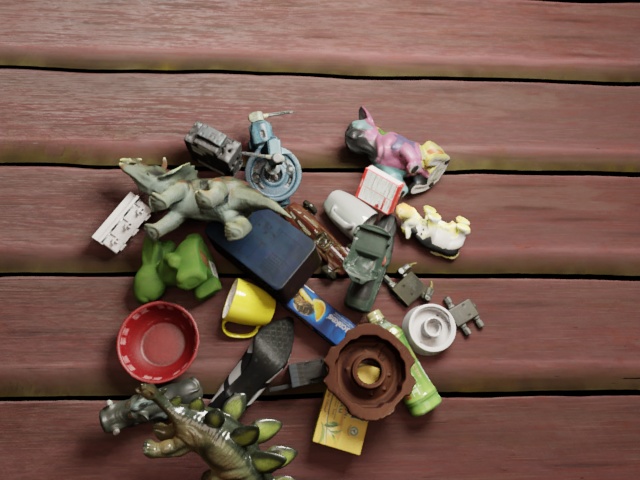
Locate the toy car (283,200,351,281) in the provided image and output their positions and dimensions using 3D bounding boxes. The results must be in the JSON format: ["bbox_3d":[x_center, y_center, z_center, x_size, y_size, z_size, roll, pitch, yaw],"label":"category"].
[{"bbox_3d":[-0.002,-0.004,1.170,0.089,0.053,0.202,-41,81,-11],"label":"toy car"}]

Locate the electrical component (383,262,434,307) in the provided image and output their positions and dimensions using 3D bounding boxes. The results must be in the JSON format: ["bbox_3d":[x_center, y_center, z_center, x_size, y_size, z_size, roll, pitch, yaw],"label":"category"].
[{"bbox_3d":[0.195,0.098,1.155,0.078,0.045,0.102,-35,78,-14],"label":"electrical component"}]

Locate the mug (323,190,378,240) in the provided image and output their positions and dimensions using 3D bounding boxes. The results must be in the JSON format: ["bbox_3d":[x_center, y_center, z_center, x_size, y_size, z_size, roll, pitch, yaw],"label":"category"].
[{"bbox_3d":[0.054,-0.056,1.167,0.107,0.080,0.109,41,33,19],"label":"mug"}]

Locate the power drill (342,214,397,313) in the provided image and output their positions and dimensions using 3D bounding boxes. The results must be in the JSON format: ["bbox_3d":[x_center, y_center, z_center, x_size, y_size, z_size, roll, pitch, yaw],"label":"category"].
[{"bbox_3d":[0.104,0.028,1.089,0.086,0.207,0.232,20,81,7],"label":"power drill"}]

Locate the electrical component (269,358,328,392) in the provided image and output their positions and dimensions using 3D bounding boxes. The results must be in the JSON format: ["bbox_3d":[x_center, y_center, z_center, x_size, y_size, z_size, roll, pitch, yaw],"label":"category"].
[{"bbox_3d":[-0.045,0.270,1.075,0.119,0.074,0.048,-9,76,-4],"label":"electrical component"}]

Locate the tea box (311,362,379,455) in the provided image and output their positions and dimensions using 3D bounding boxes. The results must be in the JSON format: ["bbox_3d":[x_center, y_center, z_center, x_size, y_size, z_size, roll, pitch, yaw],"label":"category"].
[{"bbox_3d":[0.051,0.326,1.067,0.098,0.068,0.169,15,72,1],"label":"tea box"}]

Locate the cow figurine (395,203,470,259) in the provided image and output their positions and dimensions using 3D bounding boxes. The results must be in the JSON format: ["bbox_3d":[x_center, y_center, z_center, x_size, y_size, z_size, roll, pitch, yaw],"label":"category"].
[{"bbox_3d":[0.236,-0.020,1.177,0.167,0.068,0.098,18,116,-1],"label":"cow figurine"}]

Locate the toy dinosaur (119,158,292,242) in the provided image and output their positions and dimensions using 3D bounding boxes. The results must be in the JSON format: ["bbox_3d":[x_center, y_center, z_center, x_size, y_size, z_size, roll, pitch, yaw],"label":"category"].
[{"bbox_3d":[-0.217,-0.083,1.080,0.405,0.131,0.192,7,34,15],"label":"toy dinosaur"}]

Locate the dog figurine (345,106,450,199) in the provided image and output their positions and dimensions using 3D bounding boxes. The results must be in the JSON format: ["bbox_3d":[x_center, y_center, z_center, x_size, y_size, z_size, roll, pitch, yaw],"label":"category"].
[{"bbox_3d":[0.160,-0.208,1.211,0.191,0.108,0.219,-19,58,-36],"label":"dog figurine"}]

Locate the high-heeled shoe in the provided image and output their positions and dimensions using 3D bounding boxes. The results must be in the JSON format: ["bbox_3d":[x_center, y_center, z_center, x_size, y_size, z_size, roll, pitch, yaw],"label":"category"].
[{"bbox_3d":[-0.136,0.268,1.086,0.086,0.145,0.249,39,48,4],"label":"high-heeled shoe"}]

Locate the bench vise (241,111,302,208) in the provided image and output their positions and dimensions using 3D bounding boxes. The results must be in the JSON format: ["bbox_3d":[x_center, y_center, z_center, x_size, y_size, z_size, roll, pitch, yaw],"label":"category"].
[{"bbox_3d":[-0.102,-0.176,1.127,0.129,0.240,0.223,-2,90,-8],"label":"bench vise"}]

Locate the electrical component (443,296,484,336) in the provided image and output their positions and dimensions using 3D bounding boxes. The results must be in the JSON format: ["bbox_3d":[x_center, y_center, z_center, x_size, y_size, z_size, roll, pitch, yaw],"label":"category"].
[{"bbox_3d":[0.309,0.156,1.158,0.063,0.021,0.094,-29,77,-11],"label":"electrical component"}]

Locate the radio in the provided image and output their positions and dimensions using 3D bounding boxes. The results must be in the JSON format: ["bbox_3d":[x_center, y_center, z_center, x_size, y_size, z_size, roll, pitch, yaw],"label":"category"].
[{"bbox_3d":[-0.116,0.013,1.113,0.230,0.073,0.131,35,72,25],"label":"radio"}]

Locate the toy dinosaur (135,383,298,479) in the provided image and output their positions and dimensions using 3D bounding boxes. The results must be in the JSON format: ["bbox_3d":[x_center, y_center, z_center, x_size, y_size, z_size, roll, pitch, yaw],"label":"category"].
[{"bbox_3d":[-0.150,0.404,0.968,0.198,0.105,0.470,-34,110,12],"label":"toy dinosaur"}]

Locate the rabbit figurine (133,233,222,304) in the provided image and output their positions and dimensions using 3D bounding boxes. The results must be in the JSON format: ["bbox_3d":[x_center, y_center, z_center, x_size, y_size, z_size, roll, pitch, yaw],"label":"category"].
[{"bbox_3d":[-0.313,0.061,1.100,0.170,0.121,0.159,-24,72,5],"label":"rabbit figurine"}]

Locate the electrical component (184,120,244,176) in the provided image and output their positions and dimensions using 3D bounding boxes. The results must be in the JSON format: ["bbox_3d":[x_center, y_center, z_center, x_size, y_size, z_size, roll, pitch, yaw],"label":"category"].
[{"bbox_3d":[-0.229,-0.197,1.169,0.115,0.134,0.058,27,74,2],"label":"electrical component"}]

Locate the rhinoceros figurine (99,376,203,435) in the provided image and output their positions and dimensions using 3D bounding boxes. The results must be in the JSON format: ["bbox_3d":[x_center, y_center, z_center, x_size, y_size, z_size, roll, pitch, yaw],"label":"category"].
[{"bbox_3d":[-0.318,0.318,1.023,0.190,0.112,0.073,-14,77,-16],"label":"rhinoceros figurine"}]

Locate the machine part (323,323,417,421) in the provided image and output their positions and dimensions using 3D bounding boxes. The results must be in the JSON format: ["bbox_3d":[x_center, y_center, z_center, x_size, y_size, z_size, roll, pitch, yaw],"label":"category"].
[{"bbox_3d":[0.093,0.251,1.026,0.179,0.056,0.179,1,73,-2],"label":"machine part"}]

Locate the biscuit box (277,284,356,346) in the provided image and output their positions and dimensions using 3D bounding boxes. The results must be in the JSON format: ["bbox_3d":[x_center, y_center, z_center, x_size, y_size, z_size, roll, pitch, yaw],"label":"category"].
[{"bbox_3d":[0.004,0.162,1.115,0.203,0.062,0.059,37,75,8],"label":"biscuit box"}]
